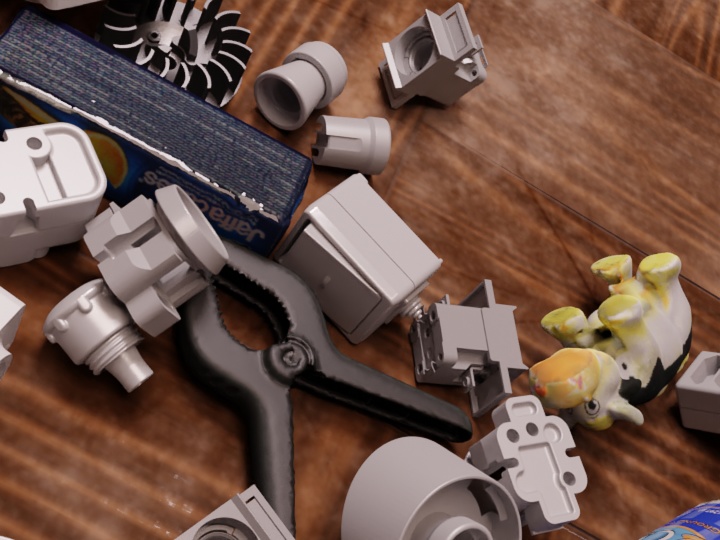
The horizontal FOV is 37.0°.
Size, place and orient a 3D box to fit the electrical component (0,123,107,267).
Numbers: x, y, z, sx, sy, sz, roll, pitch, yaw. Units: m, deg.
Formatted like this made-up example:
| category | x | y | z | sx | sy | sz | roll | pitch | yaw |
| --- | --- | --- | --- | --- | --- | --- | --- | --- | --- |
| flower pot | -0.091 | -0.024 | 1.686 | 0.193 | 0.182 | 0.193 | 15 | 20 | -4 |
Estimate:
| category | x | y | z | sx | sy | sz | roll | pitch | yaw |
| --- | --- | --- | --- | --- | --- | --- | --- | --- | --- |
| electrical component | -0.198 | -0.040 | 0.604 | 0.095 | 0.059 | 0.053 | -15 | 69 | -33 |

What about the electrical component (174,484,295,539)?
| category | x | y | z | sx | sy | sz | roll | pitch | yaw |
| --- | --- | --- | --- | --- | --- | --- | --- | --- | --- |
| electrical component | -0.076 | 0.151 | 0.546 | 0.081 | 0.064 | 0.042 | -31 | 79 | -37 |

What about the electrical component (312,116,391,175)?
| category | x | y | z | sx | sy | sz | roll | pitch | yaw |
| --- | --- | --- | --- | --- | --- | --- | --- | --- | --- |
| electrical component | -0.007 | -0.088 | 0.746 | 0.046 | 0.040 | 0.040 | 4 | 59 | -19 |

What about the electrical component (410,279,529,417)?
| category | x | y | z | sx | sy | sz | roll | pitch | yaw |
| --- | --- | --- | --- | --- | --- | --- | --- | --- | --- |
| electrical component | 0.068 | 0.050 | 0.698 | 0.064 | 0.042 | 0.081 | 6 | 58 | -23 |

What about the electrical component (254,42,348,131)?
| category | x | y | z | sx | sy | sz | roll | pitch | yaw |
| --- | --- | --- | --- | --- | --- | --- | --- | --- | --- |
| electrical component | -0.040 | -0.129 | 0.750 | 0.045 | 0.045 | 0.055 | 43 | 51 | 2 |

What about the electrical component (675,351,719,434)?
| category | x | y | z | sx | sy | sz | roll | pitch | yaw |
| --- | --- | --- | --- | --- | --- | --- | --- | --- | --- |
| electrical component | 0.275 | 0.105 | 0.756 | 0.047 | 0.083 | 0.075 | -38 | 121 | -38 |

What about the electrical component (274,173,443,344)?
| category | x | y | z | sx | sy | sz | roll | pitch | yaw |
| --- | --- | --- | --- | --- | --- | --- | --- | --- | --- |
| electrical component | 0.000 | 0.000 | 0.680 | 0.096 | 0.061 | 0.061 | 47 | 52 | 6 |

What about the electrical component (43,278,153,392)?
| category | x | y | z | sx | sy | sz | roll | pitch | yaw |
| --- | --- | --- | --- | --- | --- | --- | --- | --- | --- |
| electrical component | -0.141 | 0.039 | 0.596 | 0.062 | 0.048 | 0.048 | 51 | 52 | 0 |

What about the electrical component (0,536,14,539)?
| category | x | y | z | sx | sy | sz | roll | pitch | yaw |
| --- | --- | --- | --- | --- | --- | --- | --- | --- | --- |
| electrical component | -0.177 | 0.172 | 0.483 | 0.108 | 0.060 | 0.108 | 13 | 56 | -20 |

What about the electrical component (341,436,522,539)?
| category | x | y | z | sx | sy | sz | roll | pitch | yaw |
| --- | --- | --- | --- | --- | --- | --- | --- | --- | --- |
| electrical component | 0.040 | 0.150 | 0.602 | 0.099 | 0.064 | 0.099 | -6 | 101 | -33 |

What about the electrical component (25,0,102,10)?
| category | x | y | z | sx | sy | sz | roll | pitch | yaw |
| --- | --- | --- | --- | --- | --- | --- | --- | --- | --- |
| electrical component | -0.201 | -0.239 | 0.692 | 0.105 | 0.060 | 0.186 | -25 | 54 | -36 |

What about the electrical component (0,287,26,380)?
| category | x | y | z | sx | sy | sz | roll | pitch | yaw |
| --- | --- | --- | --- | --- | --- | --- | --- | --- | --- |
| electrical component | -0.232 | 0.087 | 0.479 | 0.060 | 0.105 | 0.186 | 36 | 51 | -3 |

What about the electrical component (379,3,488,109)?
| category | x | y | z | sx | sy | sz | roll | pitch | yaw |
| --- | --- | --- | --- | --- | --- | --- | --- | --- | --- |
| electrical component | 0.058 | -0.155 | 0.802 | 0.064 | 0.081 | 0.042 | 15 | 52 | -46 |

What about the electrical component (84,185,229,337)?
| category | x | y | z | sx | sy | sz | roll | pitch | yaw |
| --- | --- | --- | --- | --- | --- | --- | --- | --- | --- |
| electrical component | -0.111 | -0.011 | 0.600 | 0.057 | 0.058 | 0.078 | -35 | 61 | 1 |

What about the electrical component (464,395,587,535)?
| category | x | y | z | sx | sy | sz | roll | pitch | yaw |
| --- | --- | --- | --- | --- | --- | --- | --- | --- | --- |
| electrical component | 0.096 | 0.124 | 0.656 | 0.058 | 0.057 | 0.078 | -4 | 63 | -29 |
